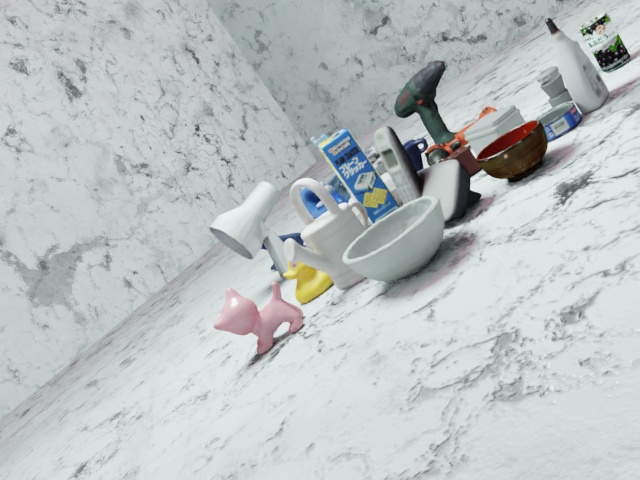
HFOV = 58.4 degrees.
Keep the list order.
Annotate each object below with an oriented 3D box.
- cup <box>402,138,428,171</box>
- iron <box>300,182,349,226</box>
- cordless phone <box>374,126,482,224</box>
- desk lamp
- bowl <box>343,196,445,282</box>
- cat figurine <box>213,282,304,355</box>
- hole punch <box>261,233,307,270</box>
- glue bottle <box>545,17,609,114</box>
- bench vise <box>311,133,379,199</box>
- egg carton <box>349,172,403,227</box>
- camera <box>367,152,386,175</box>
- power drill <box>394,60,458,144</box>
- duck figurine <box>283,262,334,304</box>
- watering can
[{"bbox_3d":[0.215,-0.176,1.318,0.117,0.095,0.092,-27,14,39],"label":"cup"},{"bbox_3d":[0.017,-0.095,1.456,0.119,0.141,0.257,-39,11,-16],"label":"iron"},{"bbox_3d":[0.163,-0.112,0.945,0.094,0.185,0.147,-41,12,-27],"label":"cordless phone"},{"bbox_3d":[-0.117,-0.013,1.318,0.203,0.214,0.117,-40,11,-21],"label":"desk lamp"},{"bbox_3d":[0.120,0.010,0.844,0.167,0.075,0.167,-34,11,8],"label":"bowl"},{"bbox_3d":[-0.108,0.122,0.951,0.128,0.118,0.067,-36,11,0],"label":"cat figurine"},{"bbox_3d":[-0.099,0.014,1.480,0.101,0.091,0.108,-42,12,-32],"label":"hole punch"},{"bbox_3d":[0.433,-0.306,0.982,0.037,0.173,0.078,-22,17,50],"label":"glue bottle"},{"bbox_3d":[0.083,-0.235,1.652,0.207,0.220,0.121,-31,12,25],"label":"bench vise"},{"bbox_3d":[0.133,-0.094,1.284,0.150,0.069,0.107,-35,11,5],"label":"egg carton"},{"bbox_3d":[0.167,-0.193,1.528,0.137,0.101,0.143,-41,12,-26],"label":"camera"},{"bbox_3d":[0.288,-0.329,1.451,0.076,0.208,0.229,-40,12,-23],"label":"power drill"},{"bbox_3d":[-0.020,0.055,1.061,0.105,0.086,0.077,-38,11,-15],"label":"duck figurine"},{"bbox_3d":[0.013,-0.017,0.974,0.100,0.194,0.173,-28,13,35],"label":"watering can"}]
